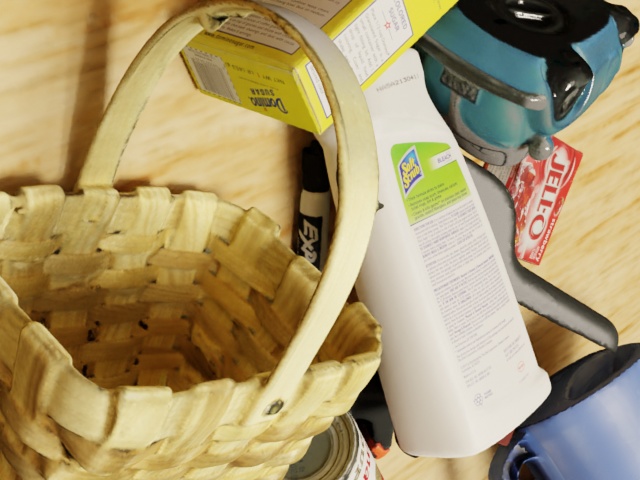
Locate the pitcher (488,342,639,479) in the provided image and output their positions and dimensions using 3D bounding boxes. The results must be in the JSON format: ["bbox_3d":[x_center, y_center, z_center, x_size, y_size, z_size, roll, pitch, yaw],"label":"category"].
[{"bbox_3d":[0.244,0.209,0.802,0.149,0.243,0.144,-33,178,20],"label":"pitcher"}]

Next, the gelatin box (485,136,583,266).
[{"bbox_3d":[0.143,-0.033,0.747,0.073,0.030,0.089,19,95,-48],"label":"gelatin box"}]

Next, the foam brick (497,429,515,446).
[{"bbox_3d":[0.105,0.109,0.758,0.078,0.051,0.053,23,90,-49],"label":"foam brick"}]

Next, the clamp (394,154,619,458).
[{"bbox_3d":[0.100,0.020,0.676,0.164,0.036,0.210,-20,108,-10],"label":"clamp"}]

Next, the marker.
[{"bbox_3d":[-0.004,0.001,0.620,0.020,0.020,0.121,-16,119,-41],"label":"marker"}]

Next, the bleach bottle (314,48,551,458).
[{"bbox_3d":[0.056,-0.011,0.600,0.102,0.068,0.251,-27,104,-47],"label":"bleach bottle"}]

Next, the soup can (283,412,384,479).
[{"bbox_3d":[0.000,0.137,0.595,0.068,0.069,0.102,-48,145,-19],"label":"soup can"}]

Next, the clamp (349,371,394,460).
[{"bbox_3d":[0.004,0.092,0.634,0.120,0.039,0.171,-38,146,20],"label":"clamp"}]

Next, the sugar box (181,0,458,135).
[{"bbox_3d":[0.020,-0.131,0.528,0.176,0.093,0.048,-43,135,-23],"label":"sugar box"}]
